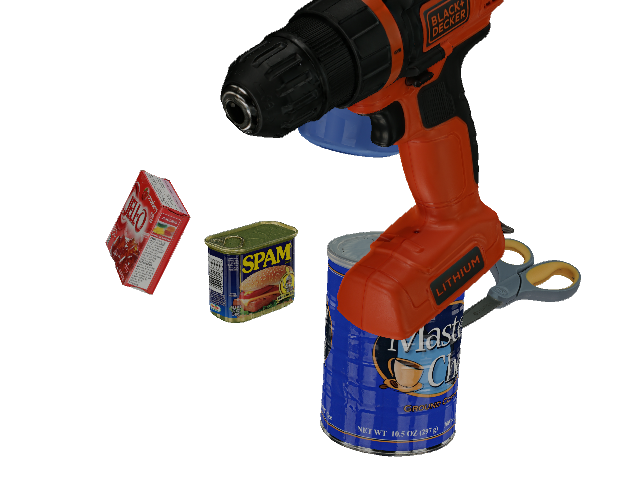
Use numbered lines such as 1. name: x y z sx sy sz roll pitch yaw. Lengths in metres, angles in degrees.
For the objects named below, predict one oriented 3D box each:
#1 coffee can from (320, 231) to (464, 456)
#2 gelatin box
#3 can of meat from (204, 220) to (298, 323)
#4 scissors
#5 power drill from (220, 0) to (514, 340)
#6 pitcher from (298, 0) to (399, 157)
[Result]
1. coffee can: 0.053 0.073 0.788 0.103 0.140 0.103 2 14 -1
2. gelatin box: -0.143 -0.009 0.872 0.030 0.073 0.089 21 14 -28
3. can of meat: -0.073 0.033 1.141 0.101 0.084 0.058 -17 26 -42
4. scissors: 0.150 0.037 0.948 0.201 0.016 0.096 -10 39 -37
5. power drill: 0.035 -0.044 0.537 0.057 0.187 0.184 25 48 38
6. pitcher: 0.057 -0.203 0.997 0.145 0.243 0.149 11 17 2
